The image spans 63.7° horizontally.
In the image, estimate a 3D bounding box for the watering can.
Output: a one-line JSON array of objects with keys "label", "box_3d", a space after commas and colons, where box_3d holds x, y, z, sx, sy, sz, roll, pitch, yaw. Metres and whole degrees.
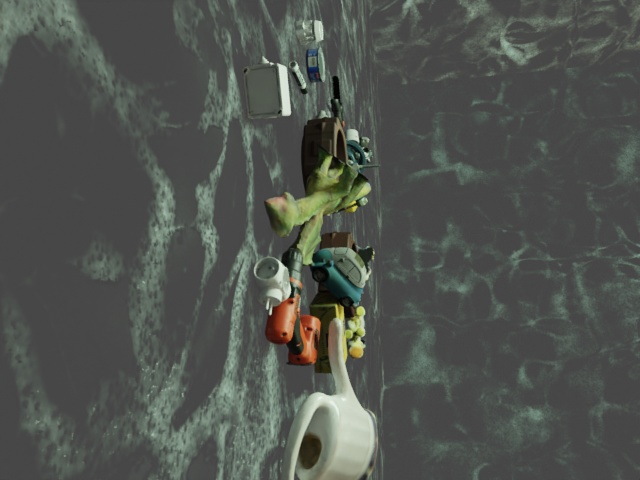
[{"label": "watering can", "box_3d": [0.034, 0.344, 0.992, 0.221, 0.104, 0.352, 36, 66, -43]}]

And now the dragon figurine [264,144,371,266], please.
[{"label": "dragon figurine", "box_3d": [0.003, -0.054, 1.066, 0.242, 0.123, 0.408, -60, 158, 3]}]

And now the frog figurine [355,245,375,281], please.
[{"label": "frog figurine", "box_3d": [0.088, 0.092, 1.584, 0.156, 0.122, 0.140, 132, -41, -52]}]
